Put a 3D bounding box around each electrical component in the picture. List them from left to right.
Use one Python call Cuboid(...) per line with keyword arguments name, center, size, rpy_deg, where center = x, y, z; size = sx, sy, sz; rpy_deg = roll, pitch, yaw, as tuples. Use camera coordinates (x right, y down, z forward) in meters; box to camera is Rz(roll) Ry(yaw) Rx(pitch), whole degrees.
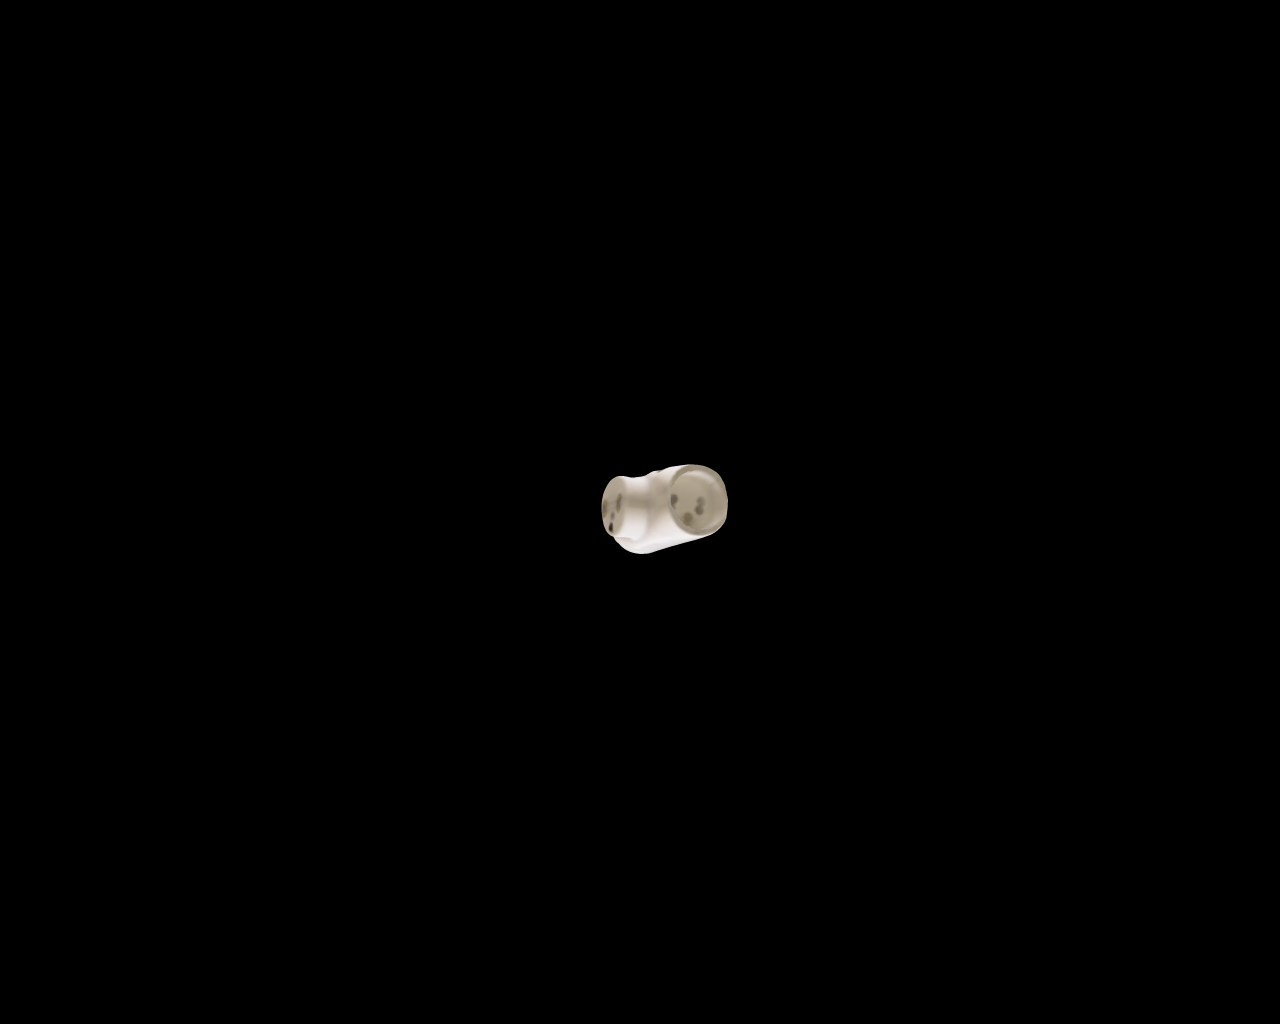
Cuboid(name="electrical component", center=(0.001, -0.003, 0.650), size=(0.079, 0.044, 0.077), rpy_deg=(6, -13, -27))
